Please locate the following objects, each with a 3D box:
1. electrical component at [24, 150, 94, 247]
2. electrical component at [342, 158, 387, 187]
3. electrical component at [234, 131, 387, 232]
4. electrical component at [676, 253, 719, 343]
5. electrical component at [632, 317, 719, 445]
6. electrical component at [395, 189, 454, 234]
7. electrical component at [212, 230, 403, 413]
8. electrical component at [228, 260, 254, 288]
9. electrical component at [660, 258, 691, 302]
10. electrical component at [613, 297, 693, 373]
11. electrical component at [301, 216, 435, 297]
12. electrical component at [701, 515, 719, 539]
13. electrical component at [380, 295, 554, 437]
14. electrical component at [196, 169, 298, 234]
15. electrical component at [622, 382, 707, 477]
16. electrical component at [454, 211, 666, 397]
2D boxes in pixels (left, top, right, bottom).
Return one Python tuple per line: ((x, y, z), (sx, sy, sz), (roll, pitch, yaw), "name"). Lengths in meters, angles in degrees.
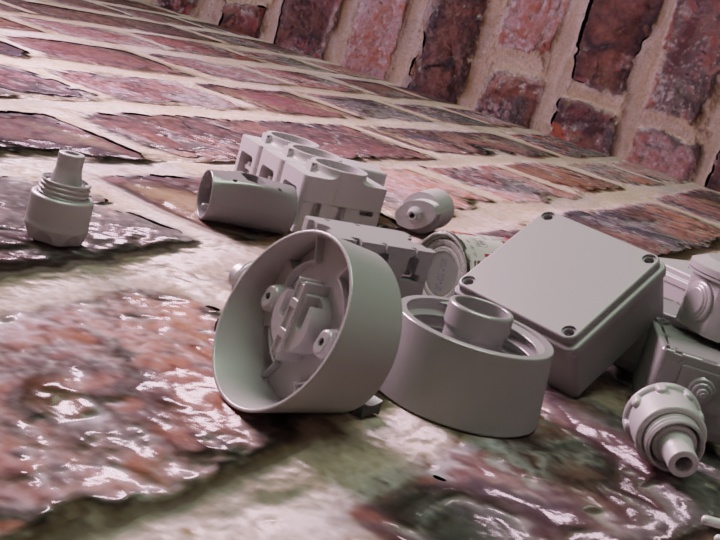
((-0.202, -0.050, 0.730), (0.043, 0.062, 0.043), (16, 14, -4), "electrical component")
((-0.007, -0.084, 1.117), (0.066, 0.047, 0.076), (10, 15, -23), "electrical component")
((-0.051, -0.084, 1.037), (0.089, 0.061, 0.150), (7, 17, -33), "electrical component")
((0.263, 0.022, 0.745), (0.080, 0.051, 0.080), (15, 13, -4), "electrical component")
((0.220, 0.078, 0.719), (0.062, 0.061, 0.096), (18, 13, 7), "electrical component")
((0.066, -0.060, 1.117), (0.043, 0.043, 0.081), (21, 15, 17), "electrical component")
((-0.027, 0.029, 0.565), (0.064, 0.099, 0.099), (14, 13, -38), "electrical component")
((-0.062, 0.014, 0.686), (0.043, 0.043, 0.062), (5, 16, -39), "electrical component")
((0.338, 0.034, 1.037), (0.109, 0.056, 0.109), (4, 18, -41), "electrical component")
((0.227, 0.054, 0.824), (0.096, 0.061, 0.062), (20, 14, 13), "electrical component")
((0.000, 0.000, 0.782), (0.089, 0.055, 0.050), (8, 16, -32), "electrical component")
((0.200, 0.131, 0.511), (0.074, 0.052, 0.138), (15, 14, -4), "electrical component")
((0.066, 0.050, 0.655), (0.108, 0.060, 0.108), (15, 14, -4), "electrical component")
((-0.103, -0.064, 0.937), (0.077, 0.043, 0.079), (10, 15, -25), "electrical component")
((0.185, 0.099, 0.639), (0.048, 0.048, 0.062), (16, 21, -4), "electrical component")
((0.143, 0.021, 0.769), (0.109, 0.056, 0.109), (-37, 44, -27), "electrical component")
